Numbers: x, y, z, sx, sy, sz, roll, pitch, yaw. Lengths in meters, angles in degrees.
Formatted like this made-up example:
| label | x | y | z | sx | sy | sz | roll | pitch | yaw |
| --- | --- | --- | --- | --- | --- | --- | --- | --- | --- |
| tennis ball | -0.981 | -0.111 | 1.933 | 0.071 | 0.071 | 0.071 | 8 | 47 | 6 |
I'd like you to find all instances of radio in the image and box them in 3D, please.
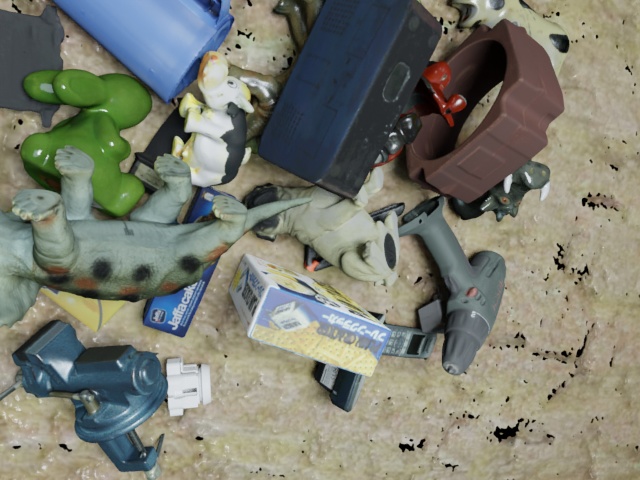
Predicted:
| label | x | y | z | sx | sy | sz | roll | pitch | yaw |
| --- | --- | --- | --- | --- | --- | --- | --- | --- | --- |
| radio | 0.030 | -0.170 | 0.610 | 0.073 | 0.131 | 0.229 | 14 | 106 | -47 |

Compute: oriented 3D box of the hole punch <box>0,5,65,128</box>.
| label | x | y | z | sx | sy | sz | roll | pitch | yaw |
| --- | --- | --- | --- | --- | --- | --- | --- | --- | --- |
| hole punch | -0.372 | -0.208 | 0.631 | 0.115 | 0.092 | 0.142 | -4 | 101 | -48 |

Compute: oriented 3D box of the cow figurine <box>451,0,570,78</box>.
| label | x | y | z | sx | sy | sz | roll | pitch | yaw |
| --- | --- | --- | --- | --- | --- | --- | --- | --- | --- |
| cow figurine | 0.278 | -0.312 | 0.779 | 0.195 | 0.085 | 0.127 | 23 | 99 | -15 |

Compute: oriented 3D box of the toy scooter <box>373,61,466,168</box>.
| label | x | y | z | sx | sy | sz | roll | pitch | yaw |
| --- | --- | --- | --- | --- | --- | --- | --- | --- | --- |
| toy scooter | 0.103 | -0.148 | 0.653 | 0.184 | 0.135 | 0.075 | -42 | 121 | 0 |

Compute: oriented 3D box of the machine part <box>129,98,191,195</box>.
| label | x | y | z | sx | sy | sz | roll | pitch | yaw |
| --- | --- | --- | --- | --- | --- | --- | --- | --- | --- |
| machine part | -0.196 | -0.119 | 0.710 | 0.084 | 0.039 | 0.139 | 27 | 94 | -9 |

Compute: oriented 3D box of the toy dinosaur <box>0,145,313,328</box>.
| label | x | y | z | sx | sy | sz | roll | pitch | yaw |
| --- | --- | --- | --- | --- | --- | --- | --- | --- | --- |
| toy dinosaur | -0.212 | 0.009 | 0.587 | 0.405 | 0.131 | 0.192 | 7 | 133 | -29 |

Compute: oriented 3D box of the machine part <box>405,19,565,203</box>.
| label | x | y | z | sx | sy | sz | roll | pitch | yaw |
| --- | --- | --- | --- | --- | --- | --- | --- | --- | --- |
| machine part | 0.207 | -0.165 | 0.708 | 0.087 | 0.201 | 0.201 | 23 | 138 | -24 |

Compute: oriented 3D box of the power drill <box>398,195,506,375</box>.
| label | x | y | z | sx | sy | sz | roll | pitch | yaw |
| --- | --- | --- | --- | --- | --- | --- | --- | --- | --- |
| power drill | 0.185 | 0.049 | 0.774 | 0.207 | 0.086 | 0.232 | 51 | 46 | -1 |

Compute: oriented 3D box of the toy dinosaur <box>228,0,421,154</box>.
| label | x | y | z | sx | sy | sz | roll | pitch | yaw |
| --- | --- | --- | --- | --- | --- | --- | --- | --- | --- |
| toy dinosaur | 0.021 | -0.247 | 0.716 | 0.471 | 0.105 | 0.198 | -46 | 115 | 6 |

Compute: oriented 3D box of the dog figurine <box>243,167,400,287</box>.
| label | x | y | z | sx | sy | sz | roll | pitch | yaw |
| --- | --- | --- | --- | --- | --- | --- | --- | --- | --- |
| dog figurine | -0.001 | -0.005 | 0.729 | 0.191 | 0.121 | 0.172 | -10 | 97 | 28 |

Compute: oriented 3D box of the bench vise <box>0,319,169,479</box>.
| label | x | y | z | sx | sy | sz | roll | pitch | yaw |
| --- | --- | --- | --- | --- | --- | --- | --- | --- | --- |
| bench vise | -0.281 | 0.218 | 0.688 | 0.224 | 0.129 | 0.240 | -13 | 114 | 13 |

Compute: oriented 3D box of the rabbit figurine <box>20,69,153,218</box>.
| label | x | y | z | sx | sy | sz | roll | pitch | yaw |
| --- | --- | --- | --- | --- | --- | --- | --- | --- | --- |
| rabbit figurine | -0.277 | -0.136 | 0.645 | 0.159 | 0.121 | 0.170 | 50 | 55 | -49 |

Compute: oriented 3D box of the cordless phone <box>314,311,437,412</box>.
| label | x | y | z | sx | sy | sz | roll | pitch | yaw |
| --- | --- | --- | --- | --- | --- | --- | --- | --- | --- |
| cordless phone | 0.096 | 0.186 | 0.826 | 0.184 | 0.089 | 0.146 | 14 | 95 | -36 |

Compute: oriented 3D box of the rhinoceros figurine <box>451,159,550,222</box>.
| label | x | y | z | sx | sy | sz | roll | pitch | yaw |
| --- | --- | --- | --- | --- | --- | --- | --- | --- | --- |
| rhinoceros figurine | 0.245 | -0.079 | 0.760 | 0.073 | 0.190 | 0.112 | 15 | 76 | -14 |

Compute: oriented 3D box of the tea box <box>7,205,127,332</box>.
| label | x | y | z | sx | sy | sz | roll | pitch | yaw |
| --- | --- | --- | --- | --- | --- | --- | --- | --- | --- |
| tea box | -0.318 | 0.027 | 0.671 | 0.068 | 0.098 | 0.169 | -46 | 109 | -4 |

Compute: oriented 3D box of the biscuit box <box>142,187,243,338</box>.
| label | x | y | z | sx | sy | sz | roll | pitch | yaw |
| --- | --- | --- | --- | --- | --- | --- | --- | --- | --- |
| biscuit box | -0.173 | 0.027 | 0.728 | 0.063 | 0.059 | 0.202 | 24 | 93 | -18 |

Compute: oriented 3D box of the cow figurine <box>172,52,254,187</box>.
| label | x | y | z | sx | sy | sz | roll | pitch | yaw |
| --- | --- | --- | --- | --- | --- | --- | --- | --- | --- |
| cow figurine | -0.118 | -0.136 | 0.640 | 0.098 | 0.068 | 0.167 | 10 | 133 | -24 |
